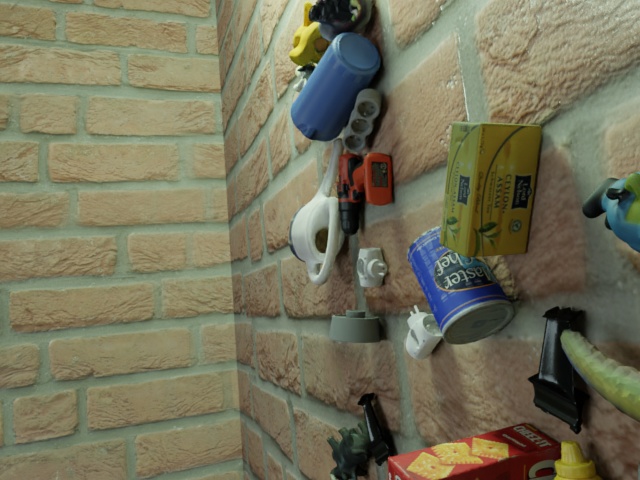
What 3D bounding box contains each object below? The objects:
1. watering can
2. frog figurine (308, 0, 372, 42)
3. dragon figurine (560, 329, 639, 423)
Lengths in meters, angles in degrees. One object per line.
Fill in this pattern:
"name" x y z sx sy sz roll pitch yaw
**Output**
"watering can" 0.004 -0.064 1.270 0.223 0.104 0.350 169 108 -68
"frog figurine" 0.056 -0.494 1.114 0.135 0.123 0.161 -63 -4 21
"dragon figurine" 0.360 0.153 0.352 0.238 0.122 0.419 -58 37 28
